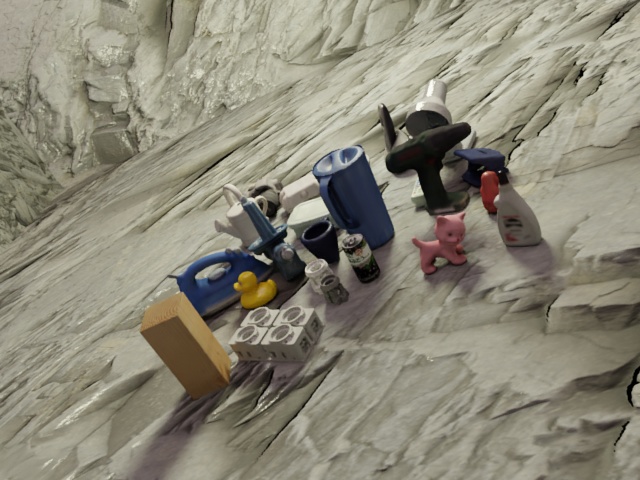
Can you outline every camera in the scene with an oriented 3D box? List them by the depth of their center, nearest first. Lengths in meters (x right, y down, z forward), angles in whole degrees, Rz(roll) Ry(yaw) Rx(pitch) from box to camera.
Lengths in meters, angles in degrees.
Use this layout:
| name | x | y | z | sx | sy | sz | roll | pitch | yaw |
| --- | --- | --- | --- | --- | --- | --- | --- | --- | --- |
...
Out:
| name | x | y | z | sx | sy | sz | roll | pitch | yaw |
| --- | --- | --- | --- | --- | --- | --- | --- | --- | --- |
| camera | -0.188 | -0.133 | 1.857 | 0.143 | 0.101 | 0.136 | -23 | 28 | 10 |

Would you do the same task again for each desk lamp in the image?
| name | x | y | z | sx | sy | sz | roll | pitch | yaw |
| --- | --- | --- | --- | --- | --- | --- | --- | --- | --- |
| desk lamp | 0.329 | -0.319 | 1.570 | 0.117 | 0.214 | 0.203 | -8 | 34 | 34 |

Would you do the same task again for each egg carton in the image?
| name | x | y | z | sx | sy | sz | roll | pitch | yaw |
| --- | --- | --- | --- | --- | --- | --- | --- | --- | --- |
| egg carton | -0.053 | -0.144 | 1.785 | 0.150 | 0.069 | 0.107 | -29 | 27 | -2 |

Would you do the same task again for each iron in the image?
| name | x | y | z | sx | sy | sz | roll | pitch | yaw |
| --- | --- | --- | --- | --- | --- | --- | --- | --- | --- |
| iron | -0.262 | 0.089 | 1.502 | 0.258 | 0.142 | 0.118 | -30 | 27 | -2 |

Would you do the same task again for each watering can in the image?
| name | x | y | z | sx | sy | sz | roll | pitch | yaw |
| --- | --- | --- | --- | --- | --- | --- | --- | --- | --- |
| watering can | -0.234 | -0.078 | 1.704 | 0.100 | 0.194 | 0.173 | -6 | 35 | 37 |

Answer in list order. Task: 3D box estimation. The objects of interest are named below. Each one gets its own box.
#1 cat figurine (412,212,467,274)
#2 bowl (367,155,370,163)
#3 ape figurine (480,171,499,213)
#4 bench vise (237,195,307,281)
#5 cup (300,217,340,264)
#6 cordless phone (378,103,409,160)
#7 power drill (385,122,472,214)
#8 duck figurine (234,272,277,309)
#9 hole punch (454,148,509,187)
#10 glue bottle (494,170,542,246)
| name | x | y | z | sx | sy | sz | roll | pitch | yaw |
| --- | --- | --- | --- | --- | --- | --- | --- | --- | --- |
| cat figurine | 0.256 | -0.004 | 1.204 | 0.127 | 0.118 | 0.067 | -20 | 28 | 16 |
| bowl | 0.085 | -0.186 | 1.723 | 0.167 | 0.075 | 0.167 | -22 | 28 | 13 |
| ape figurine | 0.392 | -0.115 | 1.295 | 0.076 | 0.092 | 0.077 | -37 | 29 | -16 |
| bench vise | -0.120 | -0.017 | 1.464 | 0.206 | 0.220 | 0.122 | 8 | 44 | 49 |
| cup | 0.013 | 0.005 | 1.440 | 0.091 | 0.095 | 0.118 | -12 | 32 | 29 |
| cordless phone | 0.213 | -0.306 | 1.687 | 0.094 | 0.185 | 0.147 | -28 | 27 | 1 |
| power drill | 0.278 | -0.169 | 1.366 | 0.228 | 0.209 | 0.076 | -8 | 34 | 35 |
| duck figurine | -0.165 | 0.115 | 1.427 | 0.104 | 0.086 | 0.077 | -20 | 28 | 16 |
| hole punch | 0.402 | -0.200 | 1.433 | 0.101 | 0.091 | 0.108 | -31 | 27 | -4 |
| glue bottle | 0.379 | -0.064 | 1.131 | 0.077 | 0.173 | 0.037 | -5 | 36 | 38 |
